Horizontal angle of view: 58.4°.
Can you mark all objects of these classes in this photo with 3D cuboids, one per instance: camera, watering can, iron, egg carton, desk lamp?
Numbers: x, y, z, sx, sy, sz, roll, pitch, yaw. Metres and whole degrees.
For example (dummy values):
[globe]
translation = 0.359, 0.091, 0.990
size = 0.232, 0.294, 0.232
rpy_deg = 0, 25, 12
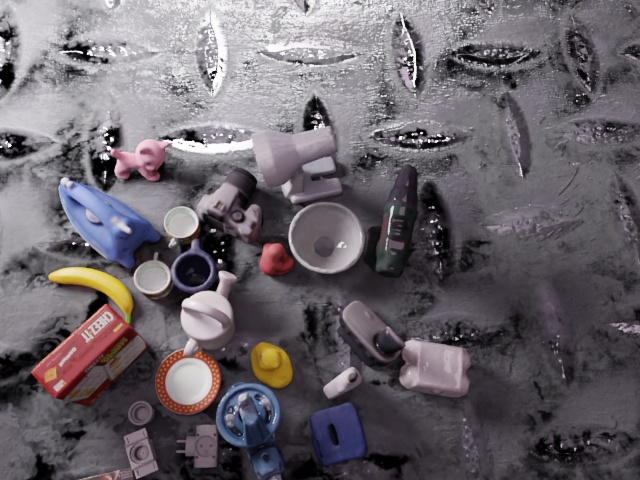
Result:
[camera]
translation = -0.180, -0.086, 1.257
size = 0.143, 0.101, 0.137
rpy_deg = 27, 69, 3
[watering can]
translation = -0.218, 0.144, 1.121
size = 0.101, 0.194, 0.173
rpy_deg = 4, 70, -5
[iron]
translation = -0.465, -0.061, 1.189
size = 0.258, 0.141, 0.119
rpy_deg = 37, 70, 6
[egg carton]
translation = 0.241, 0.271, 1.202
size = 0.150, 0.069, 0.107
rpy_deg = 9, 70, -4
[desk lamp]
translation = -0.046, -0.169, 1.244
size = 0.203, 0.213, 0.118
rpy_deg = -12, 72, -11

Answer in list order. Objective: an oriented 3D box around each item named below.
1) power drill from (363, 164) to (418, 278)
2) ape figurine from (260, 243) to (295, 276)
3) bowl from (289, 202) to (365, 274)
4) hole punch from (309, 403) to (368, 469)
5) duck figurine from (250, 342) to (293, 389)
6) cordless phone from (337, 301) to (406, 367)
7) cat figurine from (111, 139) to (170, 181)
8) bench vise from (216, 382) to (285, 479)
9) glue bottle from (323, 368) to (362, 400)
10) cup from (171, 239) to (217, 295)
[power drill]
translation = 0.152, -0.020, 1.220
size = 0.075, 0.208, 0.230
rpy_deg = 11, 70, -3
[ape figurine]
translation = -0.095, 0.036, 1.230
size = 0.076, 0.092, 0.077
rpy_deg = -31, 77, -16
[bowl]
translation = 0.012, 0.005, 1.264
size = 0.167, 0.074, 0.167
rpy_deg = 2, 70, -6
[hole punch]
translation = 0.034, 0.384, 1.123
size = 0.101, 0.091, 0.108
rpy_deg = -13, 73, -12
[duck figurine]
translation = -0.097, 0.249, 1.157
size = 0.078, 0.086, 0.104
rpy_deg = -36, 78, -17
[cordless phone]
translation = 0.111, 0.180, 1.156
size = 0.147, 0.185, 0.094
rpy_deg = 43, 71, 9
[cat figurine]
translation = -0.391, -0.183, 1.255
size = 0.128, 0.117, 0.067
rpy_deg = 1, 70, -7
[bench vise]
translation = -0.107, 0.348, 1.049
size = 0.122, 0.219, 0.207
rpy_deg = -39, 79, -18
[glue bottle]
translation = 0.052, 0.277, 1.120
size = 0.078, 0.173, 0.037
rpy_deg = -31, 77, -16
[cup]
translation = -0.259, 0.064, 1.196
size = 0.092, 0.095, 0.118
rpy_deg = 0, 70, -7
